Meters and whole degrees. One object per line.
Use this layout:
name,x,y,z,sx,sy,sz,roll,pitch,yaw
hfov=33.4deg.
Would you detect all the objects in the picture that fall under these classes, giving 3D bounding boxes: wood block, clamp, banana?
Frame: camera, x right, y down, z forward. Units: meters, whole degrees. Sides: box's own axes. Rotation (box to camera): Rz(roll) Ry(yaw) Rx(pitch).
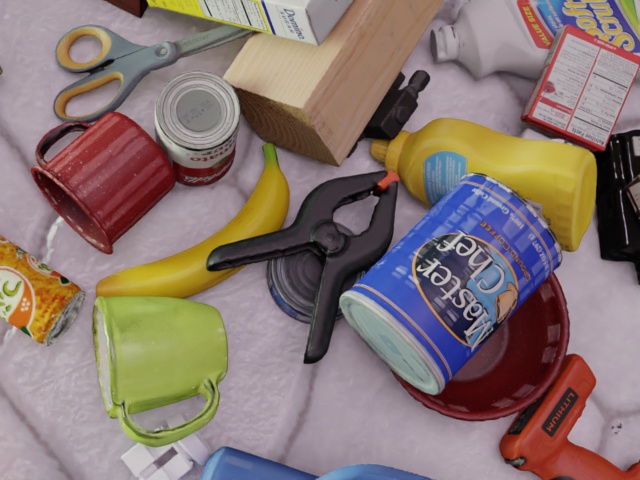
wood block,0.020,-0.177,0.898,0.091,0.090,0.206,22,72,33
clamp,-0.006,0.001,0.859,0.120,0.039,0.171,37,69,-3
banana,-0.091,0.004,0.888,0.197,0.037,0.070,-40,66,-15

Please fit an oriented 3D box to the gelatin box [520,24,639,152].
gelatin box,0.223,-0.129,0.913,0.073,0.030,0.089,22,93,-4

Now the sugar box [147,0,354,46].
sugar box,-0.054,-0.217,0.862,0.176,0.048,0.093,17,61,31

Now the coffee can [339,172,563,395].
coffee can,0.099,0.032,0.810,0.103,0.103,0.140,45,76,4

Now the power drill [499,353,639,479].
power drill,0.258,0.179,0.878,0.187,0.057,0.184,39,76,3

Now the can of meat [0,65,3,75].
can of meat,-0.326,-0.126,0.875,0.102,0.057,0.084,21,78,-1

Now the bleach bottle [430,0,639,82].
bleach bottle,0.225,-0.180,0.955,0.250,0.068,0.102,-8,82,-6

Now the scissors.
scissors,-0.143,-0.168,0.894,0.202,0.016,0.096,-30,70,9

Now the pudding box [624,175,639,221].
pudding box,0.322,-0.028,0.884,0.113,0.039,0.090,-21,81,-11

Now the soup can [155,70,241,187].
soup can,-0.100,-0.090,0.871,0.068,0.102,0.068,2,77,-7

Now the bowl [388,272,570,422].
bowl,0.121,0.071,0.887,0.162,0.055,0.162,2,77,-7

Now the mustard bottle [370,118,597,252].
mustard bottle,0.130,-0.054,0.889,0.192,0.096,0.058,18,57,25

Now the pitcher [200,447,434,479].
pitcher,0.018,0.238,0.795,0.243,0.145,0.149,22,75,1

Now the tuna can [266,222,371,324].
tuna can,-0.001,0.026,0.893,0.086,0.034,0.086,2,77,-7

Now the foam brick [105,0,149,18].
foam brick,-0.177,-0.239,0.921,0.078,0.053,0.051,27,75,-2

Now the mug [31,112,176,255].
mug,-0.180,-0.056,0.865,0.117,0.093,0.081,36,69,24
